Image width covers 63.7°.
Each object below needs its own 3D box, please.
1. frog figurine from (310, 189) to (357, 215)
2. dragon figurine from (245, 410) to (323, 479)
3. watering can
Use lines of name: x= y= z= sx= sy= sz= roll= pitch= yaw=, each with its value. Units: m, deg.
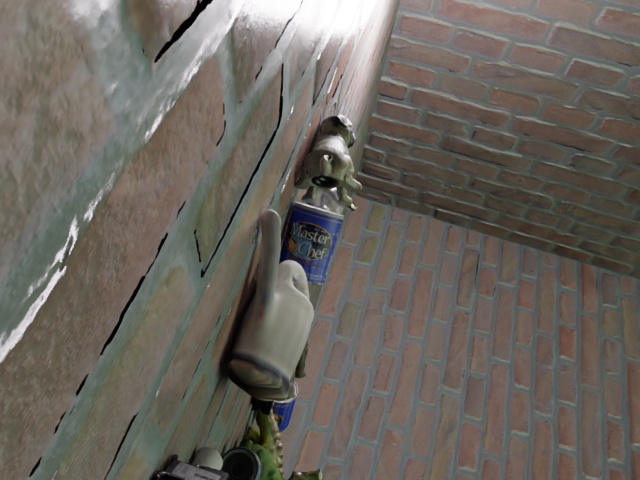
frog figurine: x=0.004 y=-0.065 z=1.283 sx=0.159 sy=0.121 sz=0.139 roll=-37 pitch=-163 yaw=6
dragon figurine: x=-0.106 y=0.599 z=1.354 sx=0.122 sy=0.243 sz=0.411 roll=32 pitch=76 yaw=-80
watering can: x=-0.078 y=0.123 z=0.815 sx=0.340 sy=0.104 sz=0.229 roll=75 pitch=30 yaw=-55
